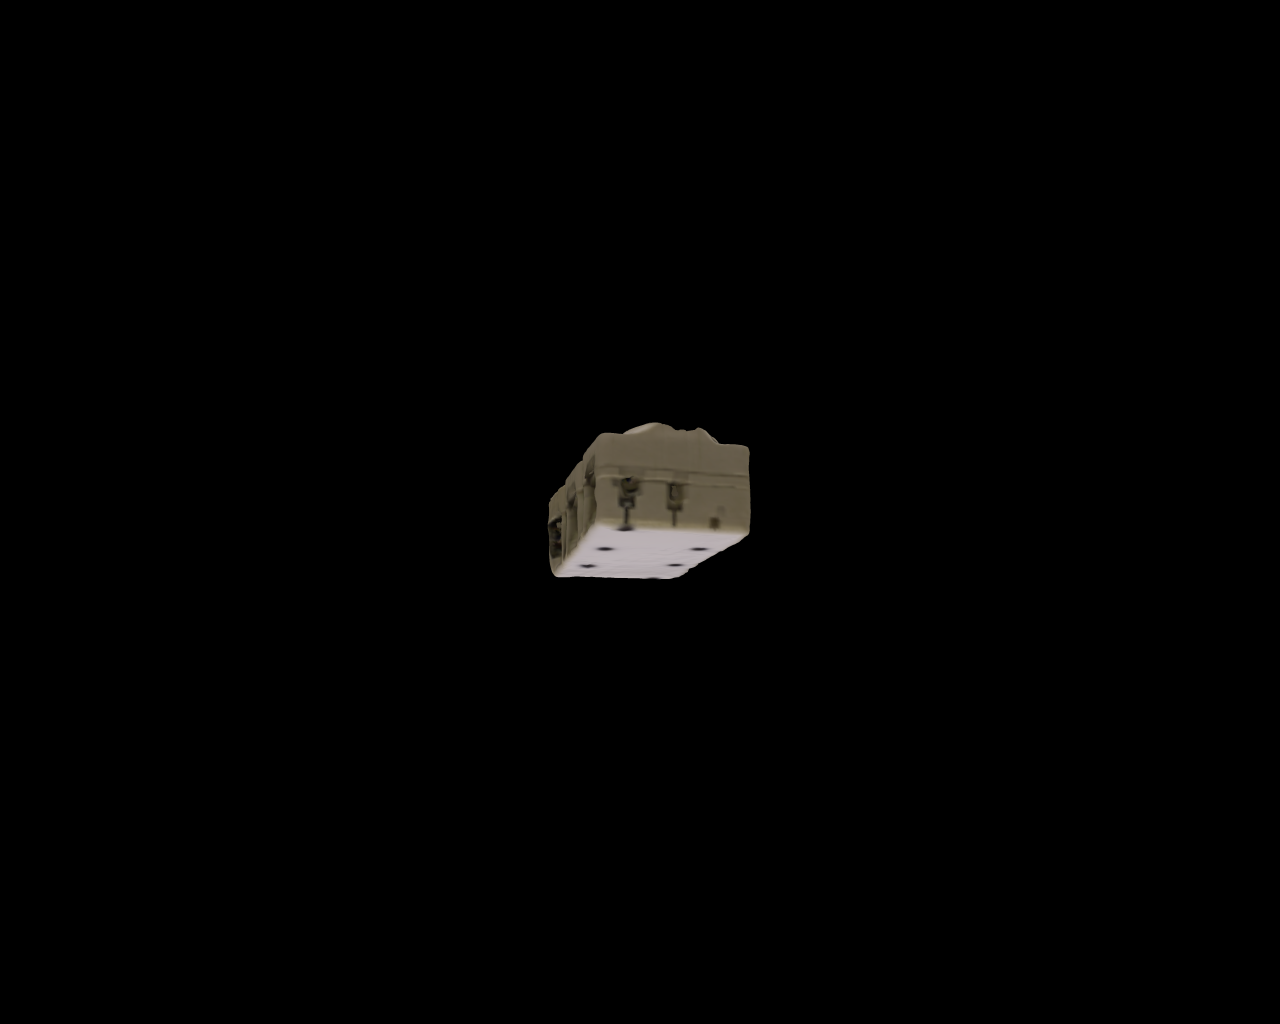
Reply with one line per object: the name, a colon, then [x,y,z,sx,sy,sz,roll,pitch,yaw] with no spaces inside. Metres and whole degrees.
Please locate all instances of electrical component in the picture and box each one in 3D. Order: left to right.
electrical component: [0.001,-0.003,0.650,0.089,0.062,0.150,4,-14,-15]
